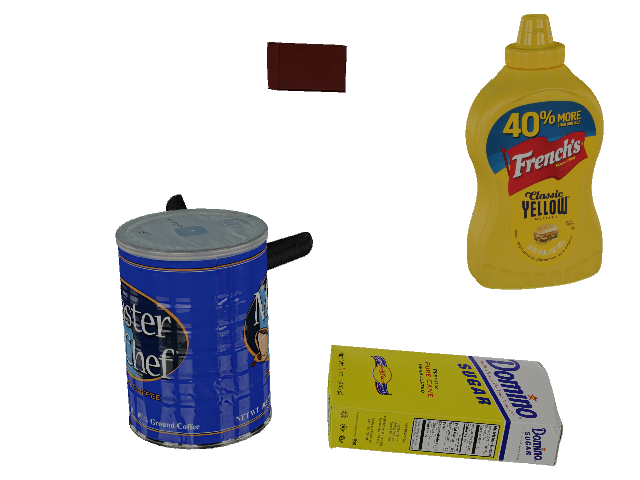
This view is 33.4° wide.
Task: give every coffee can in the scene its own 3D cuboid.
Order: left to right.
[{"bbox_3d":[-0.086,0.058,0.740,0.103,0.140,0.103,-1,17,0],"label":"coffee can"}]

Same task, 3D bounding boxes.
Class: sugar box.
[{"bbox_3d":[0.094,0.127,0.840,0.176,0.048,0.093,2,26,0],"label":"sugar box"}]

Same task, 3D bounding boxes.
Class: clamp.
[{"bbox_3d":[-0.122,0.026,1.073,0.165,0.036,0.209,20,38,17],"label":"clamp"}]

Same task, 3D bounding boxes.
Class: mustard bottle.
[{"bbox_3d":[0.152,-0.063,0.758,0.096,0.192,0.058,-6,19,-5],"label":"mustard bottle"}]

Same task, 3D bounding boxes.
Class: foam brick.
[{"bbox_3d":[-0.015,-0.188,1.161,0.078,0.051,0.053,-1,11,-16],"label":"foam brick"}]
